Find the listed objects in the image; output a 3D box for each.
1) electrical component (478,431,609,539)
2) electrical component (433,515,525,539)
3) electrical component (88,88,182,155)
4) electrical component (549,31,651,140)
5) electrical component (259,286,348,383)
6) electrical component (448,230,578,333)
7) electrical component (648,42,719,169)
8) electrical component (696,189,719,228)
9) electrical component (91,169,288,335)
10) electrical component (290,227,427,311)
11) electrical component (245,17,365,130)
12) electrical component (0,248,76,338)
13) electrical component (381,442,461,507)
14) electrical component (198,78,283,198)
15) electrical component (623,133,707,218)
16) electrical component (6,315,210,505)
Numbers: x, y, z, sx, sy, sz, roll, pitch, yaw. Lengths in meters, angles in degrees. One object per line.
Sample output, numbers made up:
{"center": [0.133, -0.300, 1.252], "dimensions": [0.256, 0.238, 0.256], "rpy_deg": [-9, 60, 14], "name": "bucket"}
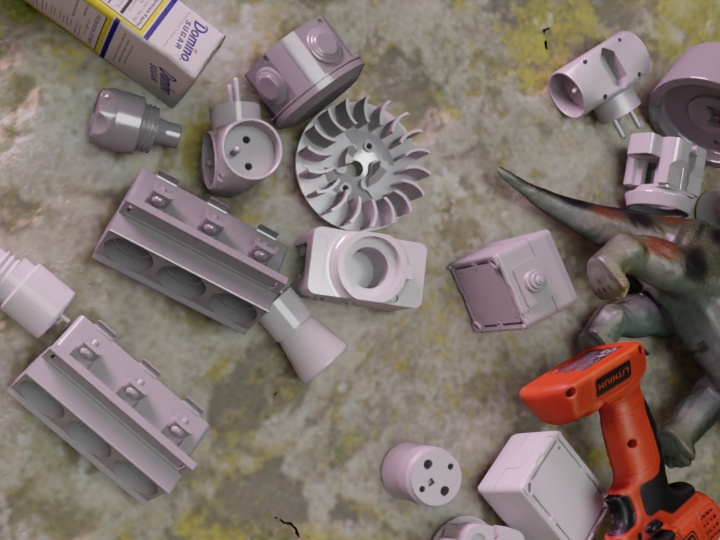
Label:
{"center": [0.147, 0.180, 0.840], "dimensions": [0.096, 0.061, 0.061], "rpy_deg": [50, 57, -15], "name": "electrical component"}
{"center": [0.089, 0.219, 0.819], "dimensions": [0.078, 0.057, 0.058], "rpy_deg": [12, 81, -19], "name": "electrical component"}
{"center": [-0.159, -0.103, 0.765], "dimensions": [0.062, 0.043, 0.043], "rpy_deg": [13, 81, -20], "name": "electrical component"}
{"center": [0.210, -0.149, 0.905], "dimensions": [0.077, 0.043, 0.079], "rpy_deg": [-33, 97, -20], "name": "electrical component"}
{"center": [-0.046, 0.045, 0.795], "dimensions": [0.044, 0.044, 0.065], "rpy_deg": [-41, 94, -19], "name": "electrical component"}
{"center": [0.123, 0.008, 0.830], "dimensions": [0.061, 0.096, 0.061], "rpy_deg": [-25, 94, -22], "name": "electrical component"}
{"center": [0.307, -0.144, 0.909], "dimensions": [0.108, 0.108, 0.060], "rpy_deg": [40, 67, -13], "name": "electrical component"}
{"center": [0.326, -0.052, 0.932], "dimensions": [0.045, 0.055, 0.045], "rpy_deg": [2, 84, -20], "name": "electrical component"}
{"center": [-0.117, -0.014, 0.760], "dimensions": [0.121, 0.079, 0.063], "rpy_deg": [28, 54, -16], "name": "electrical component"}
{"center": [0.000, 0.000, 0.807], "dimensions": [0.089, 0.056, 0.050], "rpy_deg": [9, 82, -19], "name": "electrical component"}
{"center": [-0.041, -0.144, 0.794], "dimensions": [0.080, 0.080, 0.051], "rpy_deg": [-37, 93, -19], "name": "electrical component"}
{"center": [-0.230, 0.011, 0.730], "dimensions": [0.078, 0.040, 0.040], "rpy_deg": [42, 73, -12], "name": "electrical component"}
{"center": [0.046, 0.154, 0.811], "dimensions": [0.045, 0.055, 0.045], "rpy_deg": [2, 85, -20], "name": "electrical component"}
{"center": [-0.089, -0.097, 0.772], "dimensions": [0.044, 0.077, 0.079], "rpy_deg": [-4, 86, -21], "name": "electrical component"}
{"center": [0.256, -0.077, 0.907], "dimensions": [0.078, 0.058, 0.057], "rpy_deg": [16, 82, -37], "name": "electrical component"}
{"center": [-0.167, 0.094, 0.732], "dimensions": [0.121, 0.079, 0.063], "rpy_deg": [43, 51, -12], "name": "electrical component"}
